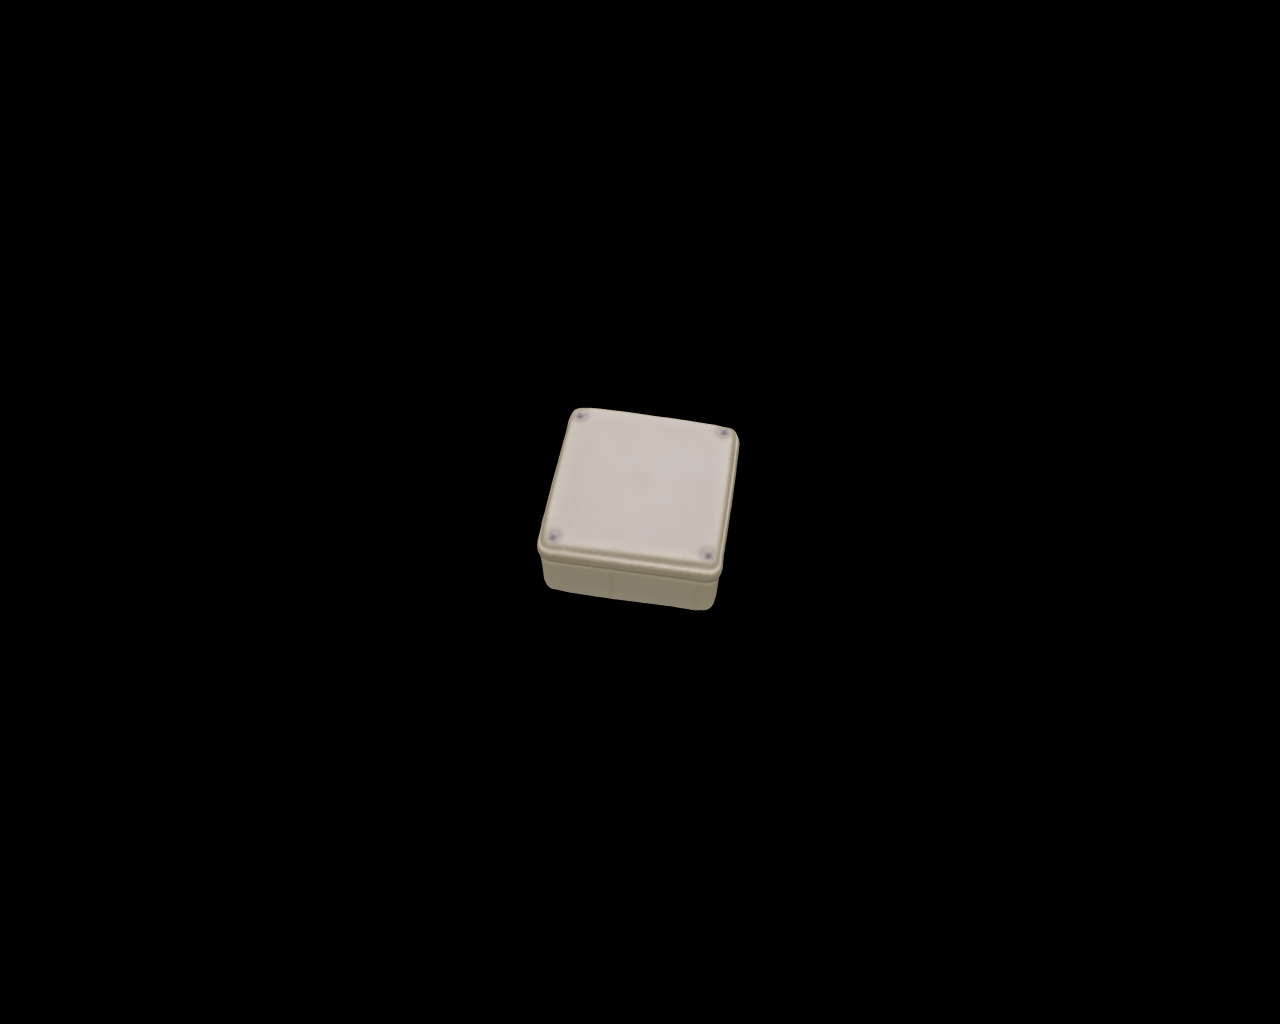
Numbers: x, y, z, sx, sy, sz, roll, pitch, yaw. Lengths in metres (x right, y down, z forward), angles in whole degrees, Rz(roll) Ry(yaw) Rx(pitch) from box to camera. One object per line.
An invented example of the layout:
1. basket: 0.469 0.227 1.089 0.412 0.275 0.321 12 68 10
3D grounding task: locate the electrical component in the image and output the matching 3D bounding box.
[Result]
1. electrical component: 0.001 -0.003 0.650 0.109 0.109 0.056 8 -33 5
